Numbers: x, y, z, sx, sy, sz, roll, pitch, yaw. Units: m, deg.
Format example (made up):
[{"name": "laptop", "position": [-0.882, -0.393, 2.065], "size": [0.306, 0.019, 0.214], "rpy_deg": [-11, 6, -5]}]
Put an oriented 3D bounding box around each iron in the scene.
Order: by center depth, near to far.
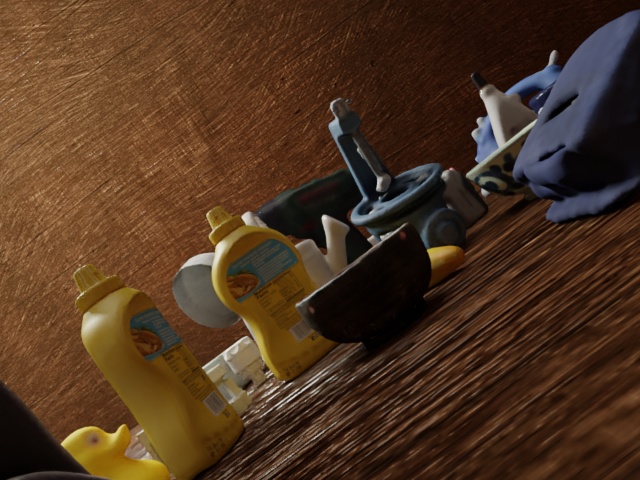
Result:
[{"name": "iron", "position": [0.362, -0.208, 1.023], "size": [0.258, 0.141, 0.119], "rpy_deg": [-37, -2, 17]}]

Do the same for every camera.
[{"name": "camera", "position": [0.182, -0.059, 0.859], "size": [0.137, 0.100, 0.143], "rpy_deg": [-35, -3, -37]}]

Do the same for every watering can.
[{"name": "watering can", "position": [-0.034, 0.037, 0.770], "size": [0.173, 0.194, 0.101], "rpy_deg": [-36, -2, -17]}]

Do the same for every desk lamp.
[{"name": "desk lamp", "position": [-0.115, 0.095, 0.953], "size": [0.117, 0.213, 0.204], "rpy_deg": [-38, -3, 29]}]

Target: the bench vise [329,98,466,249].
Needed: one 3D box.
[{"name": "bench vise", "position": [0.066, -0.057, 0.702], "size": [0.122, 0.219, 0.207], "rpy_deg": [-35, -3, -27]}]

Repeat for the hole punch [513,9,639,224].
[{"name": "hole punch", "position": [0.171, -0.074, 0.362], "size": [0.101, 0.091, 0.108], "rpy_deg": [-36, -2, -6]}]

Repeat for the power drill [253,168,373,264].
[{"name": "power drill", "position": [0.008, 0.003, 0.881], "size": [0.229, 0.208, 0.075], "rpy_deg": [-36, -2, -2]}]

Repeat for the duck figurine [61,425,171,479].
[{"name": "duck figurine", "position": [-0.194, 0.206, 0.490], "size": [0.105, 0.086, 0.077], "rpy_deg": [-36, -2, -14]}]

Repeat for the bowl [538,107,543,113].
[{"name": "bowl", "position": [0.351, -0.178, 0.679], "size": [0.167, 0.074, 0.167], "rpy_deg": [-36, -3, -1]}]

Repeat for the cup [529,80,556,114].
[{"name": "cup", "position": [0.385, -0.205, 0.871], "size": [0.091, 0.095, 0.118], "rpy_deg": [-37, -2, 10]}]

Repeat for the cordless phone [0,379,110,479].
[{"name": "cordless phone", "position": [-0.223, 0.160, 0.385], "size": [0.147, 0.185, 0.094], "rpy_deg": [-37, -2, 23]}]

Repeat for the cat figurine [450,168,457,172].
[{"name": "cat figurine", "position": [0.225, -0.087, 1.112], "size": [0.128, 0.117, 0.067], "rpy_deg": [-36, -2, -2]}]

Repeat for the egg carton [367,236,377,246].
[{"name": "egg carton", "position": [0.095, 0.033, 1.013], "size": [0.150, 0.069, 0.107], "rpy_deg": [-35, -3, -28]}]

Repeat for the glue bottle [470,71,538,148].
[{"name": "glue bottle", "position": [0.274, -0.174, 0.826], "size": [0.078, 0.173, 0.037], "rpy_deg": [-36, -2, 0]}]
